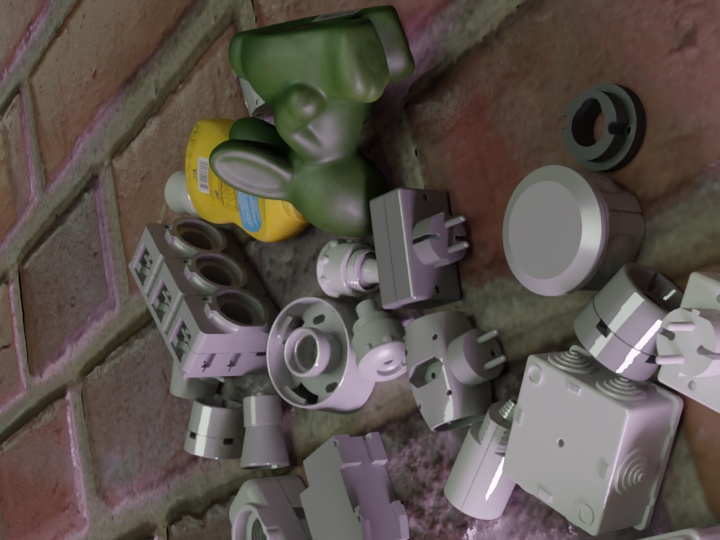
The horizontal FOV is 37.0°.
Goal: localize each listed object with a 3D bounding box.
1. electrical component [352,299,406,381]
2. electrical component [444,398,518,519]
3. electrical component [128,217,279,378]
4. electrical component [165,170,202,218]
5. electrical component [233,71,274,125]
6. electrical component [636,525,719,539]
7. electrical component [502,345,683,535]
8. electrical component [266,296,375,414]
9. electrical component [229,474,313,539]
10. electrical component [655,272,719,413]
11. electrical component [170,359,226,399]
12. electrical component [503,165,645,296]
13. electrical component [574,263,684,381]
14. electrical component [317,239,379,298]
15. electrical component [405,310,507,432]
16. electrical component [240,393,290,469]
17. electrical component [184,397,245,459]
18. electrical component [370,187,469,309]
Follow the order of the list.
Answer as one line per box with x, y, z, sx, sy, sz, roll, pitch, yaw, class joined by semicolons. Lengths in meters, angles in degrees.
0.014;0.051;0.828;0.048;0.048;0.062;-54;42;36;electrical component
0.091;0.122;0.725;0.043;0.043;0.081;42;121;44;electrical component
-0.140;0.023;0.989;0.150;0.089;0.061;56;130;37;electrical component
-0.160;-0.074;1.055;0.055;0.045;0.045;12;98;51;electrical component
-0.063;-0.158;0.907;0.080;0.080;0.051;-34;68;46;electrical component
0.174;0.206;0.604;0.109;0.056;0.108;-31;64;47;electrical component
0.138;0.103;0.657;0.100;0.048;0.099;29;114;49;electrical component
-0.028;0.069;0.884;0.099;0.064;0.099;-6;80;39;electrical component
-0.070;0.225;0.916;0.095;0.059;0.053;56;130;37;electrical component
0.186;0.039;0.578;0.047;0.077;0.065;31;112;49;electrical component
-0.148;0.087;1.035;0.079;0.044;0.077;17;102;51;electrical component
0.132;-0.024;0.671;0.080;0.051;0.080;-3;87;52;electrical component
0.162;0.029;0.630;0.047;0.055;0.055;-58;47;28;electrical component
0.000;0.000;0.848;0.062;0.048;0.048;5;93;45;electrical component
0.073;0.065;0.751;0.079;0.043;0.077;-34;63;46;electrical component
-0.086;0.142;0.956;0.044;0.044;0.065;-22;67;50;electrical component
-0.134;0.147;1.007;0.055;0.055;0.047;12;94;52;electrical component
0.052;-0.019;0.778;0.076;0.047;0.083;-20;73;50;electrical component
